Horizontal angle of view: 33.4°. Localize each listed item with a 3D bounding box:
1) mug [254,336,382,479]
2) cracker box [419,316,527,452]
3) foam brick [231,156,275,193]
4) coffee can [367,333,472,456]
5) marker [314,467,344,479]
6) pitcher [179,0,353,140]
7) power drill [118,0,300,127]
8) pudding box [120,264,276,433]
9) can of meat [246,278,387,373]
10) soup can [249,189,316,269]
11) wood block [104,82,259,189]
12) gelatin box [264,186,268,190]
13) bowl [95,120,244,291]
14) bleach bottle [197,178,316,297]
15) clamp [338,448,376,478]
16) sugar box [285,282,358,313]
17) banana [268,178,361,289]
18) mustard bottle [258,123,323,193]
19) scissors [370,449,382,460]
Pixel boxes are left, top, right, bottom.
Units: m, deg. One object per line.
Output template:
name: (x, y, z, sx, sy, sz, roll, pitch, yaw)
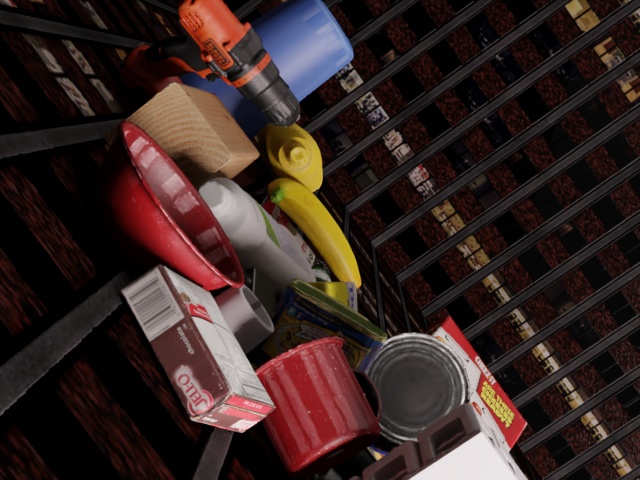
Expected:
mug: (0.004, 0.133, 0.846, 0.117, 0.093, 0.081, -4, 59, -46)
cracker box: (0.134, 0.204, 1.211, 0.164, 0.072, 0.213, 55, 33, 0)
foam brick: (-0.103, -0.073, 1.251, 0.051, 0.078, 0.053, 58, 7, 6)
coffee can: (0.081, 0.150, 1.011, 0.103, 0.102, 0.140, 56, -10, 12)
marker: (0.036, 0.235, 0.913, 0.121, 0.020, 0.020, 52, 7, -24)
pitcher: (-0.086, -0.216, 1.371, 0.149, 0.243, 0.145, 56, 3, 7)
power drill: (-0.129, -0.185, 1.212, 0.184, 0.188, 0.057, 52, 49, -20)
pudding box: (-0.085, 0.079, 0.758, 0.113, 0.039, 0.090, 59, 6, 22)
can of meat: (-0.004, 0.093, 0.923, 0.102, 0.084, 0.057, 31, 7, 1)
soup can: (-0.059, 0.001, 1.226, 0.102, 0.068, 0.068, 53, 7, -22)
wood block: (-0.133, -0.094, 1.083, 0.091, 0.090, 0.206, 54, 6, -1)
gelatin box: (-0.100, -0.074, 1.329, 0.073, 0.030, 0.089, 34, 11, 12)
bowl: (-0.128, -0.014, 0.847, 0.162, 0.055, 0.162, 53, 6, -9)
bleach bottle: (-0.072, -0.005, 1.051, 0.103, 0.068, 0.250, 58, 1, 23)
clamp: (0.052, 0.226, 0.993, 0.210, 0.036, 0.165, 55, -2, -24)
sugar box: (0.006, 0.088, 1.068, 0.176, 0.048, 0.093, 6, 81, -77)
banana: (-0.010, -0.015, 1.222, 0.197, 0.037, 0.069, 46, 34, -43)
mustard bottle: (-0.034, -0.099, 1.268, 0.096, 0.058, 0.192, 63, -4, -5)
scissors: (0.031, 0.193, 1.114, 0.202, 0.016, 0.096, 58, 6, 30)
